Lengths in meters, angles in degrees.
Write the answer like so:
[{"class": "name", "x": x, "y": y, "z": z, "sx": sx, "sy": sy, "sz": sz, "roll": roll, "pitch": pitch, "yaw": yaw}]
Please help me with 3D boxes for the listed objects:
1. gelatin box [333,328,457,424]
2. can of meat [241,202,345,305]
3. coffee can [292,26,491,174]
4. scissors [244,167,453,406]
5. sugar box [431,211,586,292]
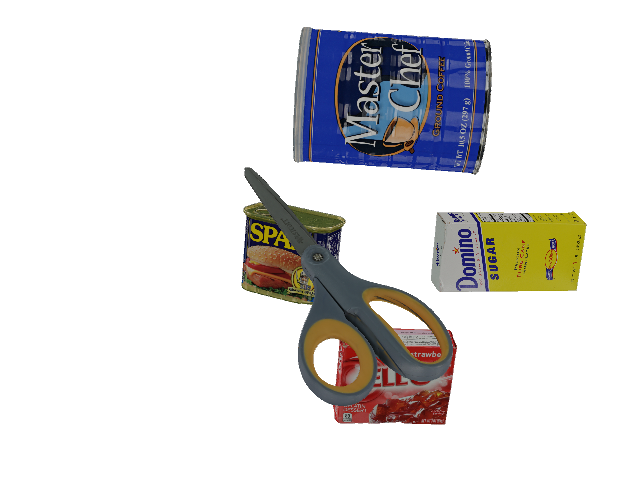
[{"class": "gelatin box", "x": 0.057, "y": 0.106, "z": 0.830, "sx": 0.089, "sy": 0.073, "sz": 0.030, "roll": 2, "pitch": 27, "yaw": -5}, {"class": "can of meat", "x": -0.030, "y": 0.013, "z": 1.079, "sx": 0.102, "sy": 0.084, "sz": 0.057, "roll": 13, "pitch": 18, "yaw": 25}, {"class": "coffee can", "x": 0.053, "y": -0.106, "z": 0.812, "sx": 0.140, "sy": 0.103, "sz": 0.103, "roll": 4, "pitch": 0, "yaw": 1}, {"class": "scissors", "x": -0.010, "y": 0.028, "z": 0.644, "sx": 0.096, "sy": 0.016, "sz": 0.202, "roll": -36, "pitch": 57, "yaw": -29}, {"class": "sugar box", "x": 0.227, "y": 0.014, "z": 1.294, "sx": 0.176, "sy": 0.093, "sz": 0.048, "roll": -2, "pitch": 22, "yaw": -10}]
